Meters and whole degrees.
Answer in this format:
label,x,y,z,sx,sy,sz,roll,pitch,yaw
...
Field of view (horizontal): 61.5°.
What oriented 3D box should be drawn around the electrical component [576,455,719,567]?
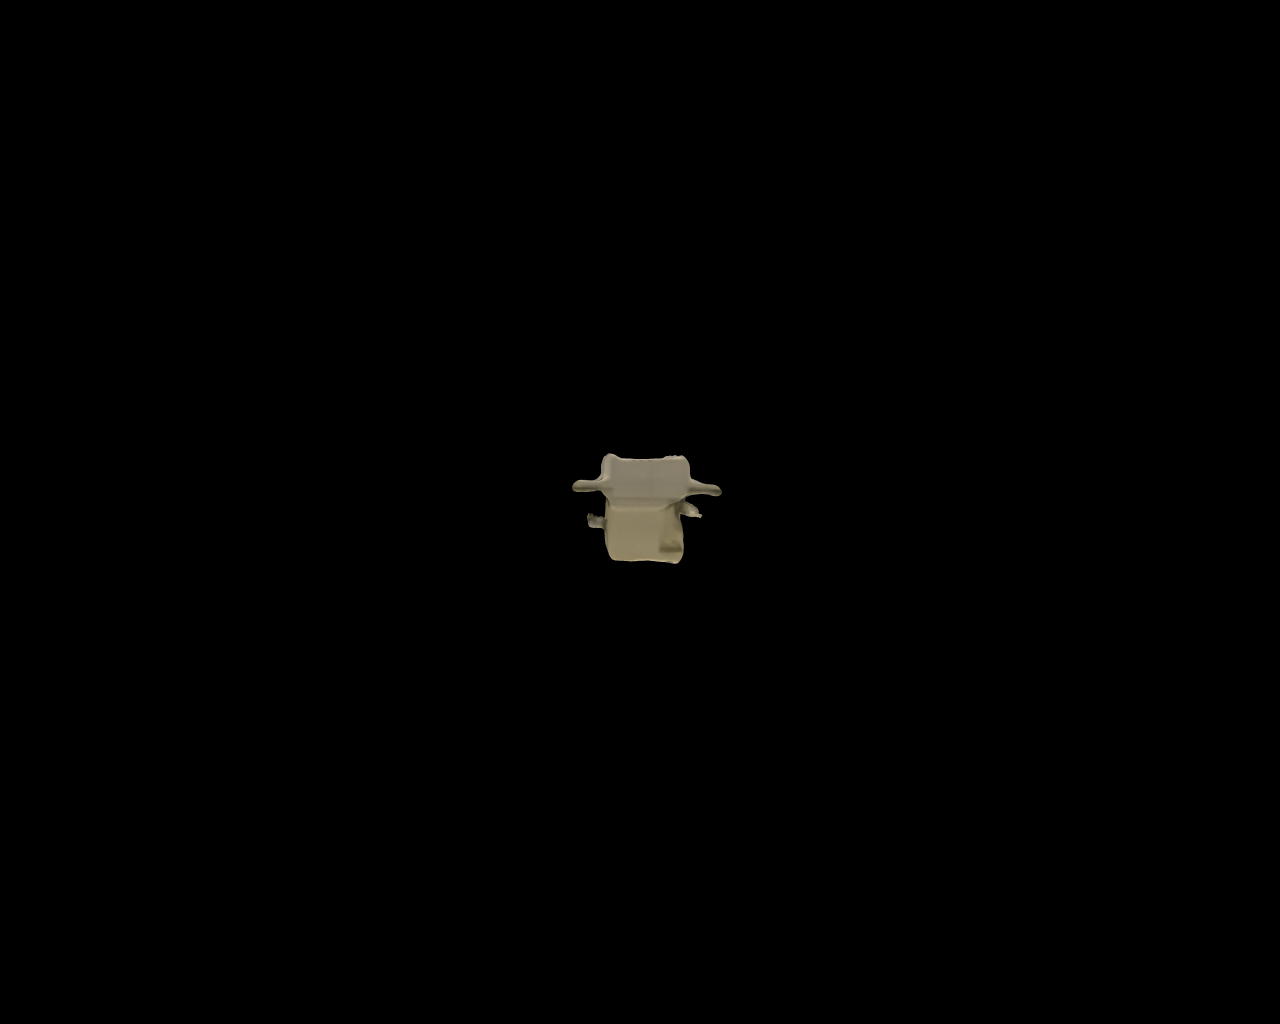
label,x,y,z,sx,sy,sz,roll,pitch,yaw
electrical component,0.001,-0.003,0.650,0.079,0.063,0.121,0,2,-4
